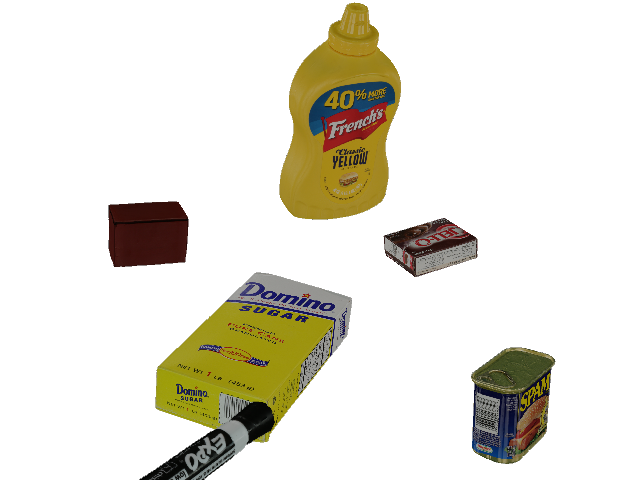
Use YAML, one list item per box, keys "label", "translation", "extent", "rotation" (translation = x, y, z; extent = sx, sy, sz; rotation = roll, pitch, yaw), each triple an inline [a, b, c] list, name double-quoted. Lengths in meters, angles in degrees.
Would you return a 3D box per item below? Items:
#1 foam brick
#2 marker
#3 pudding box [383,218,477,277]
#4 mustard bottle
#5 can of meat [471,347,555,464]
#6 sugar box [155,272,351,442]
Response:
- label: "foam brick"
  translation: [-0.183, -0.008, 1.127]
  extent: [0.078, 0.051, 0.053]
  rotation: [-4, 23, -17]
- label: "marker"
  translation: [-0.061, 0.111, 0.539]
  extent: [0.020, 0.020, 0.120]
  rotation: [0, 16, 32]
- label: "pudding box"
  translation: [0.165, 0.009, 1.595]
  extent: [0.113, 0.039, 0.090]
  rotation: [-18, 28, -21]
- label: "mustard bottle"
  translation: [0.020, -0.110, 0.905]
  extent: [0.096, 0.192, 0.058]
  rotation: [-9, 40, -20]
- label: "can of meat"
  translation: [0.194, 0.167, 1.083]
  extent: [0.058, 0.084, 0.101]
  rotation: [13, 22, 34]
- label: "sugar box"
  translation: [-0.048, 0.086, 0.849]
  extent: [0.093, 0.048, 0.176]
  rotation: [15, 30, 16]
